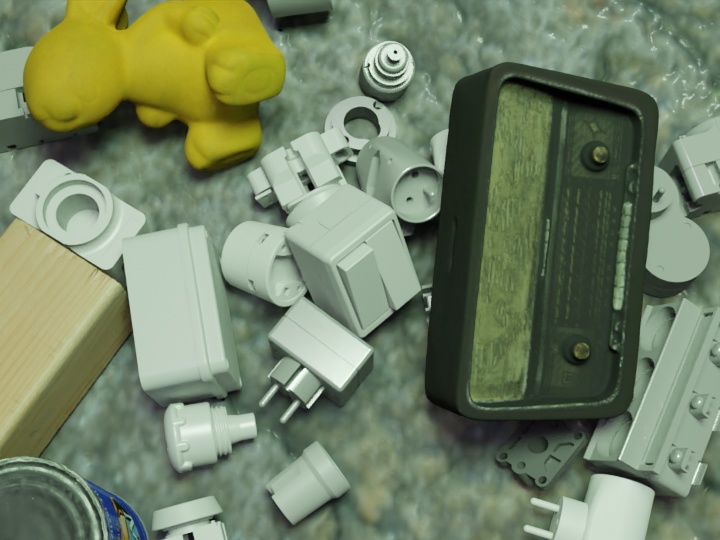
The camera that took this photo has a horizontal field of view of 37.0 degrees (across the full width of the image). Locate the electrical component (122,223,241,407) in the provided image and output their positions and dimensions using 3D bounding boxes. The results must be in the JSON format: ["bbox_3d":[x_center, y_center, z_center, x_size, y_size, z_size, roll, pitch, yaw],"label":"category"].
[{"bbox_3d":[-0.123,0.032,0.751,0.057,0.078,0.113,-11,72,-1],"label":"electrical component"}]

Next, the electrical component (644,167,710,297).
[{"bbox_3d":[0.206,-0.053,0.784,0.052,0.073,0.138,-24,73,-8],"label":"electrical component"}]

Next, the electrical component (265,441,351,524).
[{"bbox_3d":[-0.036,0.146,0.734,0.046,0.040,0.040,-36,75,-5],"label":"electrical component"}]

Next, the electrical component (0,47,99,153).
[{"bbox_3d":[-0.252,-0.131,0.820,0.089,0.050,0.055,-13,72,-5],"label":"electrical component"}]

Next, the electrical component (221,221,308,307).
[{"bbox_3d":[-0.066,-0.006,0.771,0.047,0.055,0.055,17,70,33],"label":"electrical component"}]

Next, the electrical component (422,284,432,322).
[{"bbox_3d":[0.070,0.024,0.776,0.046,0.040,0.040,-9,72,3],"label":"electrical component"}]

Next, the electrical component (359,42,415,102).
[{"bbox_3d":[0.022,-0.154,0.819,0.040,0.078,0.040,0,85,-5],"label":"electrical component"}]

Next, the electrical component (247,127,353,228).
[{"bbox_3d":[-0.036,-0.060,0.793,0.078,0.058,0.057,-28,74,4],"label":"electrical component"}]

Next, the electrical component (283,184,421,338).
[{"bbox_3d":[0.000,0.000,0.755,0.062,0.096,0.061,-39,44,-19],"label":"electrical component"}]

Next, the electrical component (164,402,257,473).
[{"bbox_3d":[-0.103,0.112,0.743,0.062,0.048,0.048,-8,71,-10],"label":"electrical component"}]

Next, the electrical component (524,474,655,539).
[{"bbox_3d":[0.150,0.175,0.722,0.079,0.044,0.077,16,72,5],"label":"electrical component"}]

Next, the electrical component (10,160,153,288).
[{"bbox_3d":[-0.202,-0.034,0.785,0.089,0.055,0.050,30,74,9],"label":"electrical component"}]

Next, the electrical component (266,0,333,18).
[{"bbox_3d":[-0.063,-0.248,0.834,0.060,0.108,0.108,-14,72,1],"label":"electrical component"}]

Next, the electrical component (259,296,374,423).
[{"bbox_3d":[-0.039,0.072,0.753,0.066,0.047,0.076,36,74,12],"label":"electrical component"}]

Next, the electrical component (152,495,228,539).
[{"bbox_3d":[-0.111,0.183,0.718,0.066,0.048,0.055,-14,79,-5],"label":"electrical component"}]

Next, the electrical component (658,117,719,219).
[{"bbox_3d":[0.277,-0.081,0.806,0.089,0.050,0.055,-15,72,-5],"label":"electrical component"}]

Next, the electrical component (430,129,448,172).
[{"bbox_3d":[0.078,-0.070,0.786,0.043,0.079,0.077,-12,72,6],"label":"electrical component"}]

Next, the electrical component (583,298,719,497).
[{"bbox_3d":[0.212,0.089,0.740,0.063,0.079,0.121,31,73,-13],"label":"electrical component"}]

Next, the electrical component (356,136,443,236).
[{"bbox_3d":[0.026,-0.050,0.788,0.043,0.077,0.079,4,110,-22],"label":"electrical component"}]
